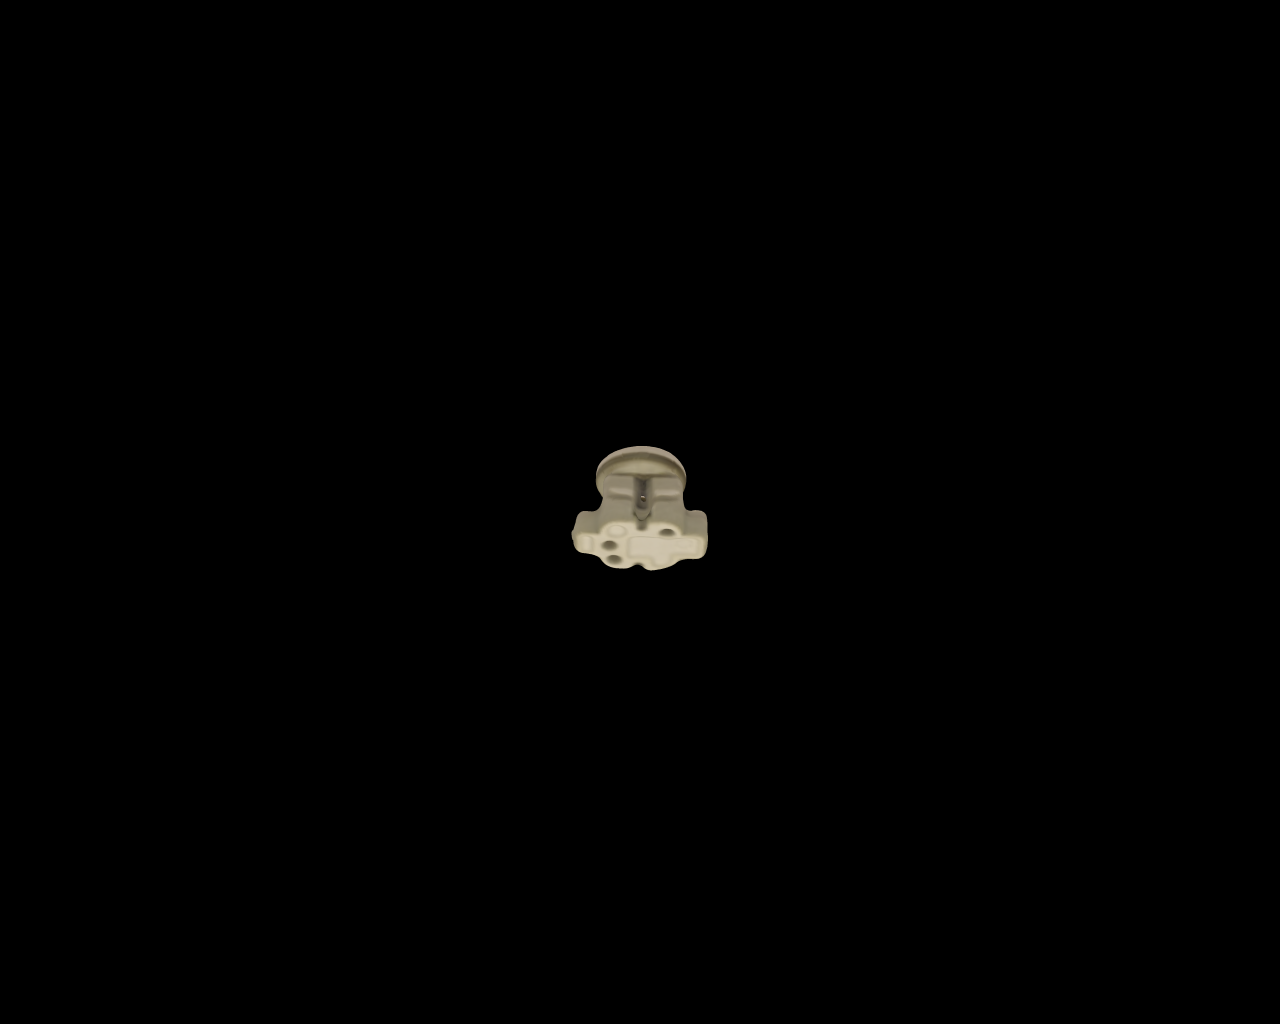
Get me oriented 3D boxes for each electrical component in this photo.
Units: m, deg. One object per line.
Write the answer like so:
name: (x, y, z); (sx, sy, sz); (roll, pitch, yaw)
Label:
electrical component: (0.001, -0.003, 0.650); (0.078, 0.057, 0.058); (2, -36, -2)
